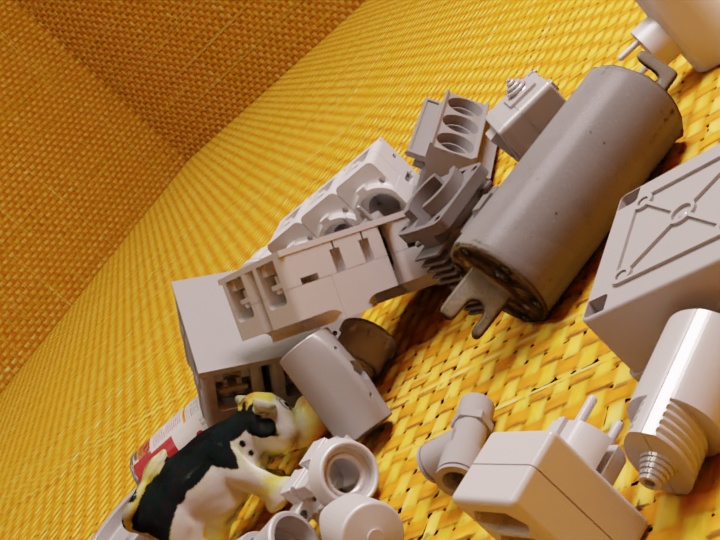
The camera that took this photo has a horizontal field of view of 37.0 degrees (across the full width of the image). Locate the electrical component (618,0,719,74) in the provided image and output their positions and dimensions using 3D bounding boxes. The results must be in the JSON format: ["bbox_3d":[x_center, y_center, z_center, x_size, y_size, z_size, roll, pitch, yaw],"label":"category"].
[{"bbox_3d":[0.226,-0.174,0.786,0.079,0.077,0.043,-43,16,14],"label":"electrical component"}]

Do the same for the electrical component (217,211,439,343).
[{"bbox_3d":[0.000,0.000,0.837,0.186,0.060,0.105,-19,-1,-33],"label":"electrical component"}]

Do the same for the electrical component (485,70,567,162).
[{"bbox_3d":[0.136,-0.102,0.804,0.061,0.096,0.061,-44,15,11],"label":"electrical component"}]

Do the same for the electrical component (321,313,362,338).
[{"bbox_3d":[-0.027,0.042,0.972,0.045,0.045,0.055,-50,16,-12],"label":"electrical component"}]

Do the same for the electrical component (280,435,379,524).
[{"bbox_3d":[-0.017,0.137,0.706,0.066,0.048,0.055,-55,10,-29],"label":"electrical component"}]

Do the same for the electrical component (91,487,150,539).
[{"bbox_3d":[-0.169,0.223,0.860,0.108,0.060,0.108,-42,16,15],"label":"electrical component"}]

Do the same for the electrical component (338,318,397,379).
[{"bbox_3d":[-0.003,0.071,0.838,0.048,0.048,0.062,-18,39,61],"label":"electrical component"}]

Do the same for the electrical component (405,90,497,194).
[{"bbox_3d":[0.086,-0.113,1.017,0.121,0.079,0.063,-70,-1,-56],"label":"electrical component"}]

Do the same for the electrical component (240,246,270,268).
[{"bbox_3d":[-0.087,0.012,1.148,0.080,0.080,0.051,-31,16,45],"label":"electrical component"}]

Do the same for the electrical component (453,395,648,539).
[{"bbox_3d":[0.094,0.092,0.481,0.076,0.066,0.047,-53,16,-24],"label":"electrical component"}]

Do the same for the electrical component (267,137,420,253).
[{"bbox_3d":[-0.007,-0.043,1.049,0.150,0.089,0.061,-37,18,31],"label":"electrical component"}]

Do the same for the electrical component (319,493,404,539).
[{"bbox_3d":[-0.005,0.153,0.638,0.040,0.040,0.078,-51,16,-17],"label":"electrical component"}]

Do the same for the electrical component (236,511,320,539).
[{"bbox_3d":[-0.058,0.186,0.689,0.055,0.045,0.045,-38,17,31],"label":"electrical component"}]

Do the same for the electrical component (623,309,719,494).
[{"bbox_3d":[0.142,0.061,0.473,0.043,0.043,0.081,-23,27,56],"label":"electrical component"}]

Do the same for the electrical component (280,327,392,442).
[{"bbox_3d":[-0.014,0.085,0.776,0.043,0.077,0.079,-38,-10,5],"label":"electrical component"}]

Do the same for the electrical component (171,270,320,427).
[{"bbox_3d":[-0.097,0.063,0.934,0.105,0.060,0.186,-10,24,-13],"label":"electrical component"}]

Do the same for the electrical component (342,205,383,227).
[{"bbox_3d":[0.017,-0.028,0.979,0.138,0.074,0.052,-36,18,33],"label":"electrical component"}]

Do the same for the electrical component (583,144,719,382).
[{"bbox_3d":[0.177,-0.010,0.535,0.109,0.056,0.108,-32,21,43],"label":"electrical component"}]
